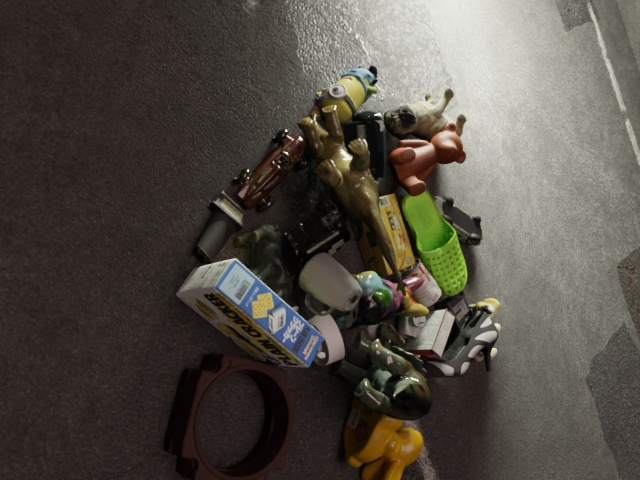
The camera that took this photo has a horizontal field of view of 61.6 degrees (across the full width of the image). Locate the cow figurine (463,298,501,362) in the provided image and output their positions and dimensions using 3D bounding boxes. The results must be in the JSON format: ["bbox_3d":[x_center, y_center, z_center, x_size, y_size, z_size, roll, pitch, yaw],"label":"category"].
[{"bbox_3d":[0.403,0.214,1.362,0.098,0.068,0.167,29,63,-23],"label":"cow figurine"}]

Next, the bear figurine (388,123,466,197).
[{"bbox_3d":[0.266,-0.194,1.268,0.196,0.132,0.120,-20,109,-5],"label":"bear figurine"}]

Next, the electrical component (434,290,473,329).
[{"bbox_3d":[0.316,0.179,1.312,0.119,0.048,0.074,-27,96,-40],"label":"electrical component"}]

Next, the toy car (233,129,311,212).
[{"bbox_3d":[-0.090,-0.140,1.064,0.089,0.053,0.202,53,53,-21],"label":"toy car"}]

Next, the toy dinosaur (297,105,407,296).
[{"bbox_3d":[0.061,-0.105,1.046,0.198,0.105,0.472,64,4,-51],"label":"toy dinosaur"}]

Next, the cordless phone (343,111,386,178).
[{"bbox_3d":[0.121,-0.225,1.230,0.184,0.089,0.146,-48,135,-65],"label":"cordless phone"}]

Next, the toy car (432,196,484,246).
[{"bbox_3d":[0.354,-0.048,1.386,0.201,0.056,0.073,27,58,-32],"label":"toy car"}]

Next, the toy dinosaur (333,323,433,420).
[{"bbox_3d":[0.145,0.270,1.007,0.192,0.405,0.131,27,94,-10],"label":"toy dinosaur"}]

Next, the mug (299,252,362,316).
[{"bbox_3d":[0.018,0.094,1.001,0.080,0.107,0.109,14,106,-56],"label":"mug"}]

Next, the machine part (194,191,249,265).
[{"bbox_3d":[-0.184,-0.018,0.975,0.084,0.039,0.139,43,56,-32],"label":"machine part"}]

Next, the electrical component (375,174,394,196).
[{"bbox_3d":[0.147,-0.129,1.263,0.094,0.021,0.063,40,58,-24],"label":"electrical component"}]

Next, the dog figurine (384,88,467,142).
[{"bbox_3d":[0.255,-0.272,1.343,0.190,0.121,0.172,-33,98,-23],"label":"dog figurine"}]

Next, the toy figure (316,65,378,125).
[{"bbox_3d":[0.070,-0.329,1.210,0.180,0.082,0.089,-45,106,-37],"label":"toy figure"}]

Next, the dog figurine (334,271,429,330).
[{"bbox_3d":[0.141,0.120,1.113,0.219,0.191,0.108,-3,76,-23],"label":"dog figurine"}]

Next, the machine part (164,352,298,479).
[{"bbox_3d":[-0.143,0.303,0.906,0.201,0.087,0.201,23,68,-31],"label":"machine part"}]

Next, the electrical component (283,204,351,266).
[{"bbox_3d":[-0.002,-0.003,1.047,0.115,0.134,0.058,-31,73,-4],"label":"electrical component"}]

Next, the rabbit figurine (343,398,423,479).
[{"bbox_3d":[0.139,0.413,1.079,0.173,0.122,0.162,25,71,-32],"label":"rabbit figurine"}]

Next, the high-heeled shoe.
[{"bbox_3d":[0.308,0.242,1.250,0.249,0.086,0.145,1,76,-19],"label":"high-heeled shoe"}]

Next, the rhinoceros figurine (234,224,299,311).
[{"bbox_3d":[-0.097,0.065,1.007,0.112,0.073,0.190,-3,81,-48],"label":"rhinoceros figurine"}]

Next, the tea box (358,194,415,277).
[{"bbox_3d":[0.138,-0.009,1.201,0.098,0.068,0.169,-16,91,-38],"label":"tea box"}]
